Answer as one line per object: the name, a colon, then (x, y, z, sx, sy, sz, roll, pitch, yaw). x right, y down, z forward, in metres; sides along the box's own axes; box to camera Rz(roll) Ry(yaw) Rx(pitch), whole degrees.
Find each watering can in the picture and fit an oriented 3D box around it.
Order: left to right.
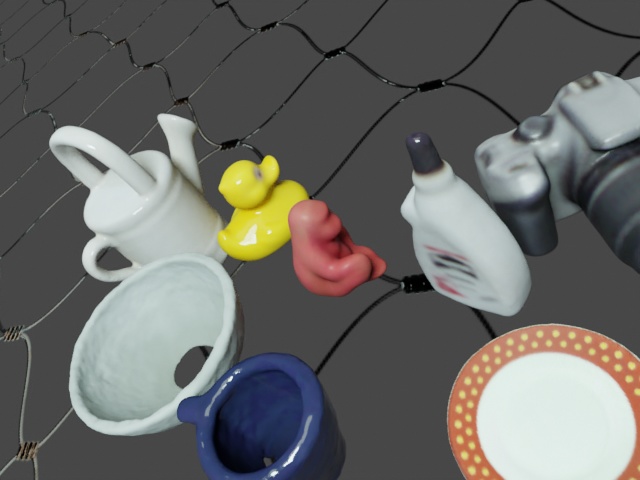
watering can: (-0.176, -0.046, 0.560, 0.100, 0.195, 0.173, -9, 51, 25)

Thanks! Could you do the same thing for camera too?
camera: (0.196, -0.041, 0.398, 0.143, 0.101, 0.136, -25, 46, 11)

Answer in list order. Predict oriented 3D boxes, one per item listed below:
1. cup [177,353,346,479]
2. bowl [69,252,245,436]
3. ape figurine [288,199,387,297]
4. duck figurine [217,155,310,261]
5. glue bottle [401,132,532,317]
cup: (-0.034, 0.137, 0.396, 0.117, 0.095, 0.092, -3, 54, 29)
bowl: (-0.128, 0.097, 0.499, 0.167, 0.075, 0.167, -16, 48, 19)
ape figurine: (0.004, 0.002, 0.485, 0.076, 0.092, 0.077, -22, 46, 14)
duck figurine: (-0.068, -0.037, 0.565, 0.105, 0.086, 0.077, -47, 45, -10)
glue bottle: (0.089, -0.010, 0.385, 0.077, 0.174, 0.037, 14, 63, 38)
